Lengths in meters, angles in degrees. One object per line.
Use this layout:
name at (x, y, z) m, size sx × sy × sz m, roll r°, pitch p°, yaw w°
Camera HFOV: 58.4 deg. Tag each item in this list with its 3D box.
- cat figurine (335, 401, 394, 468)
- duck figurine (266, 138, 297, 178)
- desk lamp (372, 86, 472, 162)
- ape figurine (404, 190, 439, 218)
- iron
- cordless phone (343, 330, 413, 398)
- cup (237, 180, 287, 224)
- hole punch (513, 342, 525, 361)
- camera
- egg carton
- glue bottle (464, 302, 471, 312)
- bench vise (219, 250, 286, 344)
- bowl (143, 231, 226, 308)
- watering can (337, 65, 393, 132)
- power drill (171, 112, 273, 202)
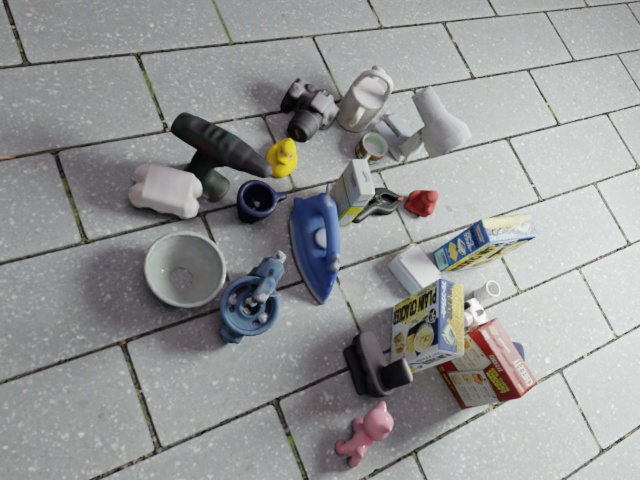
cat figurine at (0.104, 0.401, 1.184) m, size 0.067 × 0.117 × 0.128 m, roll 42°, pitch 59°, yaw -1°
duck figurine at (-0.084, -0.212, 1.391) m, size 0.078 × 0.086 × 0.104 m, roll 24°, pitch 61°, yaw -11°
desk lamp at (0.267, -0.289, 1.499) m, size 0.118 × 0.213 × 0.203 m, roll -37°, pitch 85°, yaw -31°
ape figurine at (0.275, -0.103, 1.491) m, size 0.076 × 0.092 × 0.078 m, roll -17°, pitch 75°, yaw -28°
iron at (0.012, 0.005, 1.304) m, size 0.119 × 0.141 × 0.258 m, roll -1°, pitch 68°, yaw -23°
cordless phone at (0.137, 0.255, 1.222) m, size 0.094 × 0.184 × 0.147 m, roll -16°, pitch 75°, yaw -28°
cup at (-0.140, -0.080, 1.303) m, size 0.118 × 0.094 × 0.091 m, roll -11°, pitch 73°, yaw -26°
hole punch at (0.430, 0.297, 1.383) m, size 0.101 × 0.091 × 0.108 m, roll 18°, pitch 62°, yaw -15°
camera at (-0.035, -0.326, 1.452) m, size 0.143 × 0.100 × 0.137 m, roll 36°, pitch 59°, yaw -5°
egg carton at (-0.334, -0.106, 1.248) m, size 0.150 × 0.069 × 0.107 m, roll 13°, pitch 63°, yaw -17°
glue bottle at (0.297, 0.172, 1.334) m, size 0.037 × 0.173 × 0.078 m, roll -35°, pitch 84°, yaw -31°
bench vise at (-0.130, 0.094, 1.159) m, size 0.122 × 0.219 × 0.207 m, roll 17°, pitch 62°, yaw -15°
bowl at (-0.283, 0.069, 1.190) m, size 0.168 × 0.074 × 0.167 m, roll 9°, pitch 65°, yaw -19°
watering can at (0.121, -0.380, 1.488) m, size 0.101 × 0.193 × 0.173 m, roll 8°, pitch 65°, yaw -20°
power drill at (-0.222, -0.170, 1.242) m, size 0.230 × 0.208 × 0.076 m, roll 34°, pitch 59°, yaw -6°
